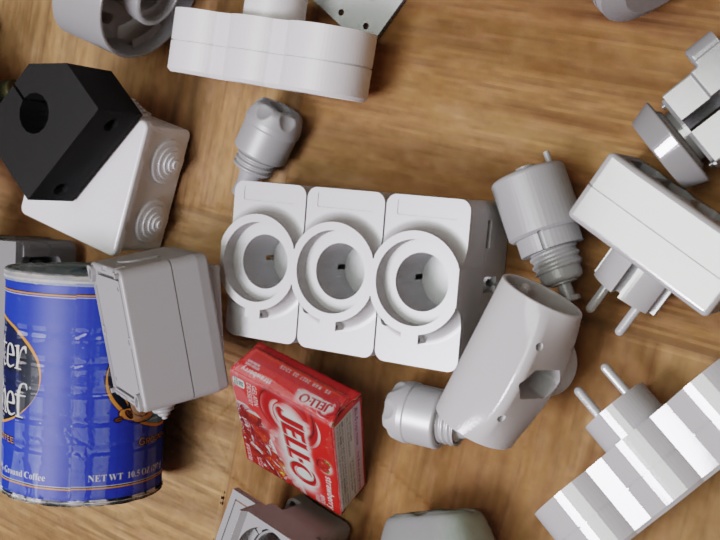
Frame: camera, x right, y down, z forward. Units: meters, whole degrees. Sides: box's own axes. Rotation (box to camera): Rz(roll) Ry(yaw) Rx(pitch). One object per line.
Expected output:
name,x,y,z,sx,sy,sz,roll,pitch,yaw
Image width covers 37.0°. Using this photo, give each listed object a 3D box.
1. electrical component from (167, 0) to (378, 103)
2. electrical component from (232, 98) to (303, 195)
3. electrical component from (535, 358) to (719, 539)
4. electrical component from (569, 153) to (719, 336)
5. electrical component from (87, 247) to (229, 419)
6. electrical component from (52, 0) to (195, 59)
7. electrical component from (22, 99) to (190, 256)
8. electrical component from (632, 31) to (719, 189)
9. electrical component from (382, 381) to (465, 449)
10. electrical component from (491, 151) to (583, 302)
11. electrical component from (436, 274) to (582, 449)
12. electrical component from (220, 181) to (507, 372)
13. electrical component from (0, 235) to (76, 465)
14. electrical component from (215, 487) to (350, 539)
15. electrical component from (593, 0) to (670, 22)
electrical component,-0.051,-0.145,0.632,0.138,0.052,0.073,15,100,32
electrical component,-0.061,-0.071,0.653,0.035,0.035,0.061,37,111,24
electrical component,0.138,0.081,0.534,0.138,0.052,0.073,-46,70,22
electrical component,0.142,-0.003,0.532,0.083,0.047,0.075,40,110,22
electrical component,-0.112,0.038,0.621,0.062,0.061,0.096,10,111,61
electrical component,-0.146,-0.183,0.665,0.064,0.099,0.099,33,108,19
electrical component,-0.166,-0.065,0.706,0.100,0.048,0.099,23,103,27
electrical component,0.166,-0.072,0.517,0.055,0.048,0.066,-39,73,18
electrical component,0.045,0.083,0.598,0.061,0.035,0.035,10,97,27
electrical component,0.097,-0.021,0.561,0.040,0.040,0.078,-22,81,29
electrical component,0.085,0.047,0.549,0.043,0.079,0.077,36,108,36
electrical component,0.000,0.000,0.605,0.150,0.062,0.089,7,96,30
electrical component,-0.249,0.052,0.751,0.089,0.062,0.150,5,94,30
electrical component,-0.042,0.163,0.635,0.081,0.064,0.042,27,106,27
electrical component,0.135,-0.163,0.512,0.080,0.080,0.051,-46,65,23
